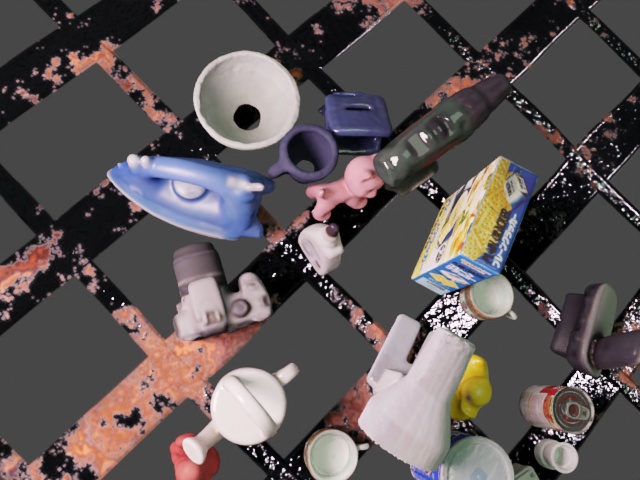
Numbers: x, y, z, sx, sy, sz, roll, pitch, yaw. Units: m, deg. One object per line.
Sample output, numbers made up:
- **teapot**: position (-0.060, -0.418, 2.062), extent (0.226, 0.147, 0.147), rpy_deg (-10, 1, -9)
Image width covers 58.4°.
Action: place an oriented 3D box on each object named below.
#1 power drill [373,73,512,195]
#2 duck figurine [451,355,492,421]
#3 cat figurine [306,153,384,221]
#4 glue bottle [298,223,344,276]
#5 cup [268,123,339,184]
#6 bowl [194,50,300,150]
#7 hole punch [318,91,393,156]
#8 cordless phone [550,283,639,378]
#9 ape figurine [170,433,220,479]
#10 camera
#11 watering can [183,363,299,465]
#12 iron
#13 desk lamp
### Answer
- **power drill**: position (0.171, -0.151, 0.889), extent (0.230, 0.208, 0.075), rpy_deg (-37, 85, -15)
- **duck figurine**: position (0.234, 0.226, 0.877), extent (0.077, 0.086, 0.105), rpy_deg (25, 75, -3)
- **cat figurine**: position (0.048, -0.089, 0.901), extent (0.128, 0.117, 0.067), rpy_deg (-21, 81, -13)
- **glue bottle**: position (0.008, 0.003, 0.845), extent (0.037, 0.173, 0.078), rpy_deg (-30, 83, -14)
- **cup**: position (-0.033, -0.119, 0.907), extent (0.118, 0.095, 0.091), rpy_deg (-32, 84, -15)
- **bowl**: position (-0.117, -0.213, 0.924), extent (0.167, 0.074, 0.167), rpy_deg (2, 77, -9)
- **hole punch**: position (0.058, -0.200, 0.942), extent (0.109, 0.091, 0.101), rpy_deg (-1, 77, -9)
- **cordless phone**: position (0.453, 0.135, 0.883), extent (0.094, 0.185, 0.148), rpy_deg (20, 75, -4)
- **ape figurine**: position (-0.176, 0.311, 0.786), extent (0.076, 0.092, 0.078), rpy_deg (16, 75, -5)
- **camera**: position (-0.153, 0.069, 0.841), extent (0.143, 0.100, 0.137), rpy_deg (-16, 80, -12)
- **watering can**: position (-0.100, 0.228, 0.765), extent (0.101, 0.194, 0.173), rpy_deg (31, 74, -1)
- **iron**: position (-0.198, -0.085, 0.847), extent (0.258, 0.141, 0.119), rpy_deg (13, 75, -6)
- **desk lamp**: position (0.133, 0.201, 0.800), extent (0.118, 0.213, 0.203), rpy_deg (28, 74, -2)
